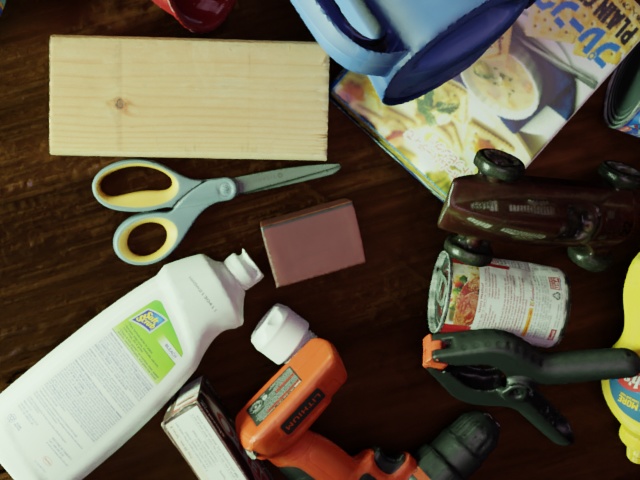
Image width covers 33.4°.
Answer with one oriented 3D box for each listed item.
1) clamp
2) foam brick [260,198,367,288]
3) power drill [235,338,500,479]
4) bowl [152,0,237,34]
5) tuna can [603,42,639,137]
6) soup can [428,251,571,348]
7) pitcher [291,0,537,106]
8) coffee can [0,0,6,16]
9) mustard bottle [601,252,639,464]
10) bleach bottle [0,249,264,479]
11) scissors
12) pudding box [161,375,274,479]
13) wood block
[{"bbox_3d":[0.168,0.106,0.860,0.171,0.039,0.120,22,125,-19],"label":"clamp"},{"bbox_3d":[-0.006,0.001,0.867,0.078,0.053,0.051,-16,96,-2],"label":"foam brick"},{"bbox_3d":[0.038,0.167,0.865,0.184,0.057,0.187,-45,111,-6],"label":"power drill"},{"bbox_3d":[-0.106,-0.238,0.799,0.055,0.162,0.162,10,95,19],"label":"bowl"},{"bbox_3d":[0.264,-0.125,0.858,0.033,0.086,0.086,18,94,-8],"label":"tuna can"},{"bbox_3d":[0.146,0.049,0.875,0.102,0.068,0.068,8,95,-6],"label":"soup can"},{"bbox_3d":[0.028,-0.223,0.753,0.145,0.149,0.243,-35,81,6],"label":"pitcher"},{"bbox_3d":[-0.277,-0.218,0.800,0.102,0.103,0.140,22,93,-6],"label":"coffee can"},{"bbox_3d":[0.283,0.106,0.875,0.096,0.058,0.192,21,123,25],"label":"mustard bottle"},{"bbox_3d":[-0.148,0.101,0.862,0.251,0.068,0.102,-38,98,-2],"label":"bleach bottle"},{"bbox_3d":[-0.086,-0.023,0.877,0.201,0.016,0.096,4,97,-5],"label":"scissors"},{"bbox_3d":[-0.080,0.172,0.859,0.039,0.090,0.113,-35,97,0],"label":"pudding box"},{"bbox_3d":[-0.099,-0.110,0.831,0.206,0.090,0.091,1,96,-5],"label":"wood block"}]
